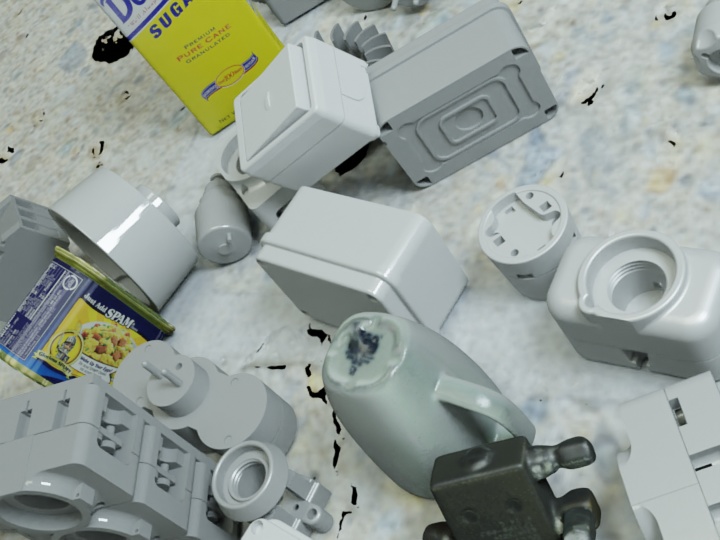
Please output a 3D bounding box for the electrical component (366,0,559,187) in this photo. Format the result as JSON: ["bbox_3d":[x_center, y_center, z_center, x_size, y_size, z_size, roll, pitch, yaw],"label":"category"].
[{"bbox_3d":[0.065,-0.118,0.719,0.113,0.078,0.057,-29,50,12],"label":"electrical component"}]

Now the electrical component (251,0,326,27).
[{"bbox_3d":[-0.057,-0.260,0.913,0.096,0.061,0.061,-28,47,13],"label":"electrical component"}]

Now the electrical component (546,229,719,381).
[{"bbox_3d":[0.153,0.017,0.576,0.095,0.059,0.053,9,64,37],"label":"electrical component"}]

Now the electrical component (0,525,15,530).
[{"bbox_3d":[-0.222,0.141,0.732,0.096,0.061,0.061,-6,55,20],"label":"electrical component"}]

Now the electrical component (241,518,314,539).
[{"bbox_3d":[-0.024,0.189,0.566,0.113,0.057,0.078,19,70,40],"label":"electrical component"}]

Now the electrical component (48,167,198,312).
[{"bbox_3d":[-0.167,-0.028,0.786,0.060,0.108,0.108,-48,46,-14],"label":"electrical component"}]

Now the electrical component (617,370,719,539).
[{"bbox_3d":[0.160,0.104,0.514,0.056,0.050,0.089,-24,48,16],"label":"electrical component"}]

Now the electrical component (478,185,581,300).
[{"bbox_3d":[0.104,-0.015,0.639,0.055,0.047,0.055,-17,51,22],"label":"electrical component"}]

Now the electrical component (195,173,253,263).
[{"bbox_3d":[-0.102,-0.041,0.796,0.040,0.040,0.078,-25,48,15],"label":"electrical component"}]

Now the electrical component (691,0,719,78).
[{"bbox_3d":[0.228,-0.151,0.661,0.043,0.043,0.062,-1,56,32],"label":"electrical component"}]

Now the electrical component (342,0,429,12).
[{"bbox_3d":[0.041,-0.230,0.833,0.138,0.052,0.073,-6,56,30],"label":"electrical component"}]

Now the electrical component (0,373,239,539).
[{"bbox_3d":[-0.146,0.131,0.623,0.089,0.150,0.061,-17,49,22],"label":"electrical component"}]

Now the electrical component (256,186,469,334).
[{"bbox_3d":[0.000,0.000,0.675,0.113,0.078,0.057,16,65,40],"label":"electrical component"}]

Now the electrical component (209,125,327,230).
[{"bbox_3d":[-0.067,-0.071,0.785,0.050,0.055,0.089,-40,46,1],"label":"electrical component"}]

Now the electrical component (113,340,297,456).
[{"bbox_3d":[-0.112,0.079,0.692,0.138,0.073,0.052,15,67,39],"label":"electrical component"}]

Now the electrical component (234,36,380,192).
[{"bbox_3d":[-0.043,-0.098,0.702,0.096,0.061,0.061,-33,54,38],"label":"electrical component"}]

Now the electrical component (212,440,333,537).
[{"bbox_3d":[-0.055,0.130,0.630,0.066,0.055,0.048,13,66,38],"label":"electrical component"}]
